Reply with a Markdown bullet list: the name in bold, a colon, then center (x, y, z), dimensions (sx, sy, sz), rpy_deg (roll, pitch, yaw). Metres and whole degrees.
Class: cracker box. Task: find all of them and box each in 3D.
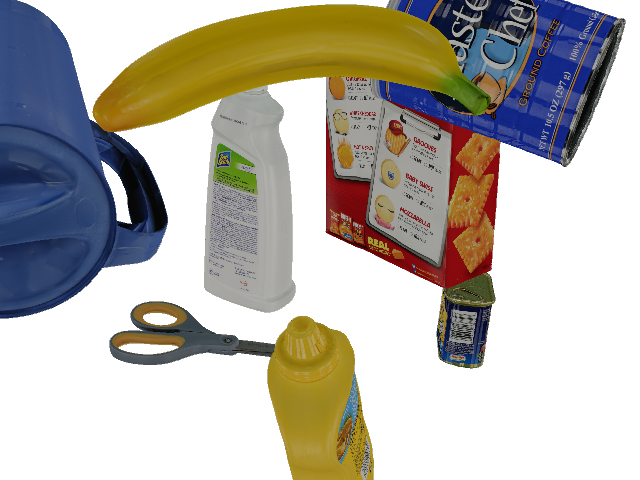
- **cracker box**: center (0.081, -0.086, 0.957), dimensions (0.071, 0.214, 0.164), rpy_deg (-18, 30, -36)

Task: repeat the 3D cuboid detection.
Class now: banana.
- **banana**: center (-0.015, -0.090, 0.539), dimensions (0.197, 0.037, 0.069), rpy_deg (-5, 44, -8)

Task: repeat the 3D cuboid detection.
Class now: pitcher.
- **pitcher**: center (-0.202, -0.067, 0.710), dimensions (0.145, 0.149, 0.243), rpy_deg (-26, 36, 2)

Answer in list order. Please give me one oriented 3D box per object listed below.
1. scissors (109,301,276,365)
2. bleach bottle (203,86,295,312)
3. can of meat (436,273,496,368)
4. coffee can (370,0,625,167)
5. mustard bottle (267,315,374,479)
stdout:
- **scissors**: center (-0.096, 0.087, 1.005), dimensions (0.201, 0.016, 0.096), rpy_deg (-2, 32, -9)
- **bleach bottle**: center (-0.070, -0.055, 1.123), dimensions (0.103, 0.251, 0.068), rpy_deg (17, 28, 23)
- **can of meat**: center (0.166, 0.089, 1.234), dimensions (0.057, 0.084, 0.102), rpy_deg (6, 20, 2)
- **coffee can**: center (0.117, -0.121, 0.715), dimensions (0.140, 0.103, 0.102), rpy_deg (23, 6, 15)
- **mustard bottle**: center (0.000, 0.117, 0.734), dimensions (0.058, 0.096, 0.191), rpy_deg (2, -41, 11)
